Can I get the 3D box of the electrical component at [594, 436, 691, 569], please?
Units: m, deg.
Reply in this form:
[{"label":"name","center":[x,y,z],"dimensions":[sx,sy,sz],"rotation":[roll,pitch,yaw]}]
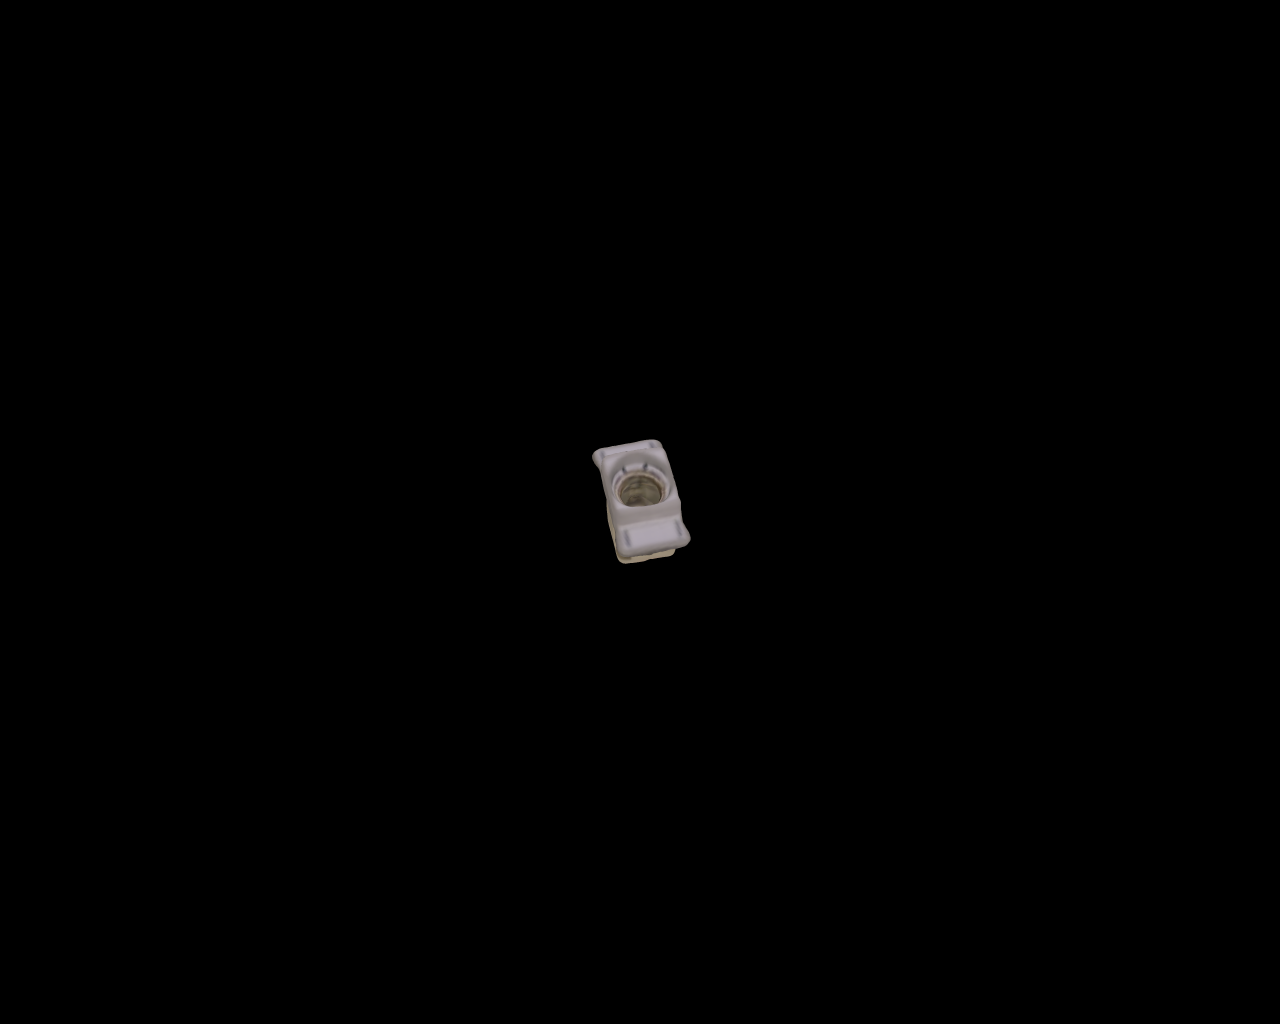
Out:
[{"label":"electrical component","center":[0.001,-0.003,0.650],"dimensions":[0.042,0.081,0.063],"rotation":[-9,-36,-7]}]
